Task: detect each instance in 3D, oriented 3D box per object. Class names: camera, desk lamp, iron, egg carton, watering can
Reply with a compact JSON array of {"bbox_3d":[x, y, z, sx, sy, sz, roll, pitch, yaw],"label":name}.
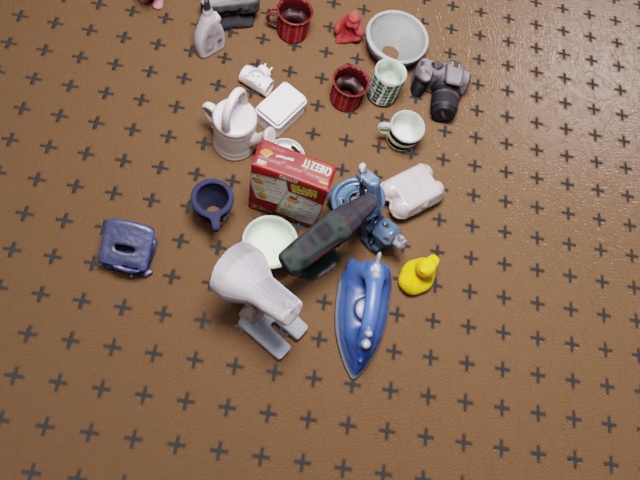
[{"bbox_3d":[0.306,-0.382,1.452,0.143,0.100,0.137,13,68,-4],"label":"camera"},{"bbox_3d":[-0.113,0.119,1.136,0.203,0.213,0.118,40,69,7],"label":"desk lamp"},{"bbox_3d":[0.098,0.154,1.197,0.118,0.141,0.258,10,69,-5],"label":"iron"},{"bbox_3d":[0.217,-0.114,1.354,0.150,0.069,0.107,-28,77,-18],"label":"egg carton"},{"bbox_3d":[-0.182,-0.264,1.277,0.173,0.194,0.101,8,69,-6],"label":"watering can"}]

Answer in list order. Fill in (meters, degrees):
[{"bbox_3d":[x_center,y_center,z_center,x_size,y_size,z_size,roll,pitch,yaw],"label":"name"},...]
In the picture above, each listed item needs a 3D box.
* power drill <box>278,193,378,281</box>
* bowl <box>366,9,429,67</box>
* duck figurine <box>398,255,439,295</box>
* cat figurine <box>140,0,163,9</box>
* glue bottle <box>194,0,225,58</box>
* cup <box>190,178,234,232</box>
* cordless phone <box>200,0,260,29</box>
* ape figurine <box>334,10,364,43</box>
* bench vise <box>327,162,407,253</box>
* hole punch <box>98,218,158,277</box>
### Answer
[{"bbox_3d":[0.011,0.004,1.202,0.230,0.208,0.075,-36,79,-19],"label":"power drill"},{"bbox_3d":[0.194,-0.511,1.495,0.167,0.074,0.167,3,69,-8],"label":"bowl"},{"bbox_3d":[0.226,0.072,1.278,0.105,0.086,0.077,-41,81,-20],"label":"duck figurine"},{"bbox_3d":[-0.412,-0.643,1.420,0.067,0.117,0.128,27,68,2],"label":"cat figurine"},{"bbox_3d":[-0.265,-0.512,1.366,0.078,0.173,0.037,-35,78,-19],"label":"glue bottle"},{"bbox_3d":[-0.231,-0.063,1.248,0.092,0.095,0.117,-8,71,-12],"label":"cup"},{"bbox_3d":[-0.219,-0.614,1.405,0.148,0.185,0.094,-16,73,-14],"label":"cordless phone"},{"bbox_3d":[0.080,-0.557,1.484,0.078,0.092,0.076,33,68,4],"label":"ape figurine"},{"bbox_3d":[0.119,-0.078,1.244,0.207,0.219,0.121,28,68,2],"label":"bench vise"},{"bbox_3d":[-0.398,0.017,1.192,0.108,0.091,0.101,12,68,-4],"label":"hole punch"}]
